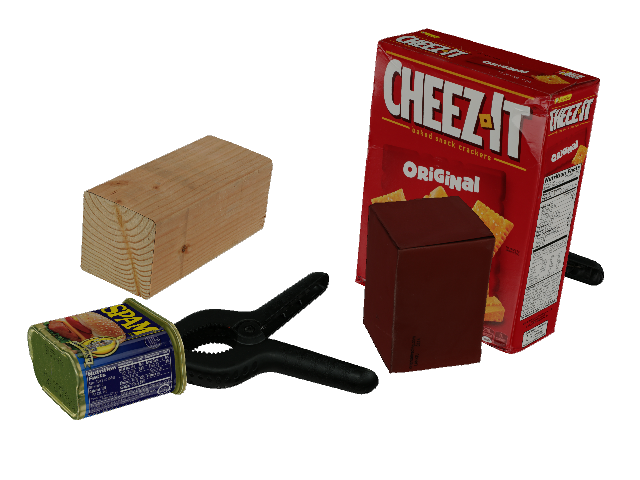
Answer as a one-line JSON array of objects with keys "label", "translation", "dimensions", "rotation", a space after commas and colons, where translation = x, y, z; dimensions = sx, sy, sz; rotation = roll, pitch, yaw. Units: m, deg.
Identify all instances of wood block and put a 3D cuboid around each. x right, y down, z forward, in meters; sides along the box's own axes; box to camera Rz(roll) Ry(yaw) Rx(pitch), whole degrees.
[{"label": "wood block", "translation": [-0.146, -0.030, 1.114], "dimensions": [0.090, 0.091, 0.205], "rotation": [23, 31, 23]}]

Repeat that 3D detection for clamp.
[{"label": "clamp", "translation": [-0.058, 0.100, 0.984], "dimensions": [0.209, 0.036, 0.165], "rotation": [-11, 38, -21]}, {"label": "clamp", "translation": [0.198, 0.008, 1.071], "dimensions": [0.120, 0.039, 0.171], "rotation": [-9, 44, -21]}]

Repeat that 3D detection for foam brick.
[{"label": "foam brick", "translation": [0.055, 0.022, 0.558], "dimensions": [0.053, 0.078, 0.051], "rotation": [-5, 31, -13]}]

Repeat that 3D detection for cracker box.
[{"label": "cracker box", "translation": [0.113, -0.039, 0.834], "dimensions": [0.164, 0.214, 0.071], "rotation": [26, 34, 37]}]

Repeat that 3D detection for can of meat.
[{"label": "can of meat", "translation": [-0.161, 0.087, 0.797], "dimensions": [0.083, 0.057, 0.102], "rotation": [-13, 21, -32]}]
